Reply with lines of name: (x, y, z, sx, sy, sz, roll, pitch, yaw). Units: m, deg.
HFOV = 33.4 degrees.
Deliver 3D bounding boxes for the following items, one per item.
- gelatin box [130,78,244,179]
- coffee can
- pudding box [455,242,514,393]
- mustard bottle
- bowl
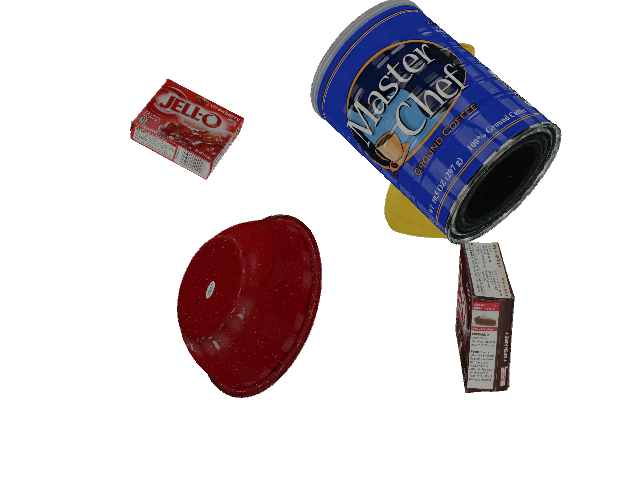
gelatin box: (-0.131, -0.111, 1.049, 0.089, 0.073, 0.030, 29, -40, 2)
coffee can: (0.076, -0.081, 0.723, 0.140, 0.103, 0.102, 46, 22, 24)
pudding box: (0.137, 0.063, 0.902, 0.039, 0.090, 0.113, -1, 23, 1)
mustard bottle: (0.123, -0.097, 1.036, 0.096, 0.192, 0.058, 3, 28, -9)
bowl: (-0.072, 0.047, 0.891, 0.055, 0.162, 0.162, 22, -13, -37)
